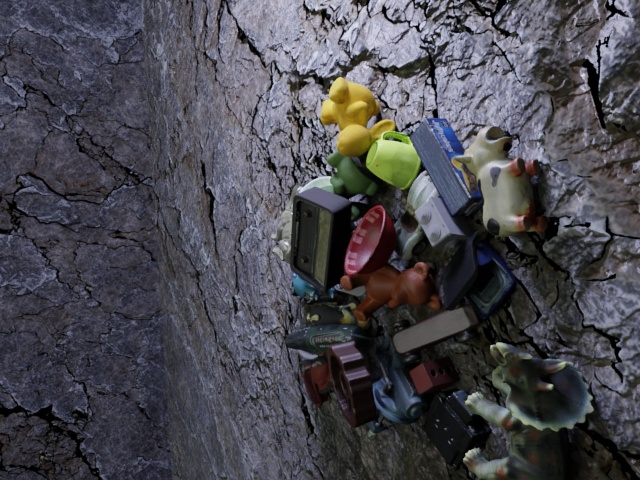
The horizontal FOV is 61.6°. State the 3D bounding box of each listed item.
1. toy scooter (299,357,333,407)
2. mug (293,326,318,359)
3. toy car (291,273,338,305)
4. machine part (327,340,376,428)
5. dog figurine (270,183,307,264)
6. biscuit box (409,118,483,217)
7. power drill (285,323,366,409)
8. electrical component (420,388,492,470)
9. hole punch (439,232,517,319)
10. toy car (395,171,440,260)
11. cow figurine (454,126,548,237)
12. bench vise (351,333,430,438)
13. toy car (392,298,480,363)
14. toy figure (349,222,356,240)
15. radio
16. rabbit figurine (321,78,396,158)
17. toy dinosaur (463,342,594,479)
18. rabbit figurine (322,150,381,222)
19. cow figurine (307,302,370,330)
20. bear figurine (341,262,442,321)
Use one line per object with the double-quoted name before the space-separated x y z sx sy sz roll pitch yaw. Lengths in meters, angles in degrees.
"toy scooter" 0.002 0.385 1.467 0.184 0.075 0.135 -37 61 57
"mug" -0.012 0.272 1.431 0.109 0.107 0.081 -39 73 27
"toy car" -0.015 0.106 1.415 0.162 0.109 0.102 -154 62 -71
"machine part" 0.068 0.306 1.152 0.179 0.056 0.179 169 90 -77
"dog figurine" -0.055 -0.043 1.470 0.172 0.121 0.190 56 136 42
"biscuit box" 0.247 -0.143 1.033 0.062 0.059 0.203 -53 50 48
"power drill" 0.035 0.301 1.312 0.232 0.086 0.207 -25 86 38
"electrical component" 0.267 0.361 1.054 0.115 0.058 0.134 45 130 44
"hole punch" 0.287 0.070 0.984 0.116 0.092 0.142 -84 12 -50
"toy car" 0.203 -0.049 1.117 0.074 0.056 0.201 53 136 42
"cow figurine" 0.307 -0.101 0.924 0.127 0.085 0.194 -14 82 51
"bench vise" 0.148 0.333 1.189 0.224 0.129 0.240 52 130 46
"toy car" 0.231 0.181 1.078 0.202 0.053 0.089 -32 63 34
"toy figure" 0.026 -0.004 1.385 0.180 0.089 0.082 -35 28 43
"radio" -0.003 -0.004 1.273 0.131 0.073 0.229 30 128 33
"rabbit figurine" 0.079 -0.250 1.204 0.122 0.162 0.173 -46 33 48
"toy dinosaur" 0.345 0.346 0.882 0.192 0.131 0.404 6 104 58
"rabbit figurine" 0.064 -0.118 1.282 0.170 0.121 0.159 -42 79 35
"cow figurine" 0.046 0.194 1.355 0.167 0.098 0.068 -1 88 52
"bear figurine" 0.155 0.111 1.151 0.196 0.132 0.120 8 124 62
